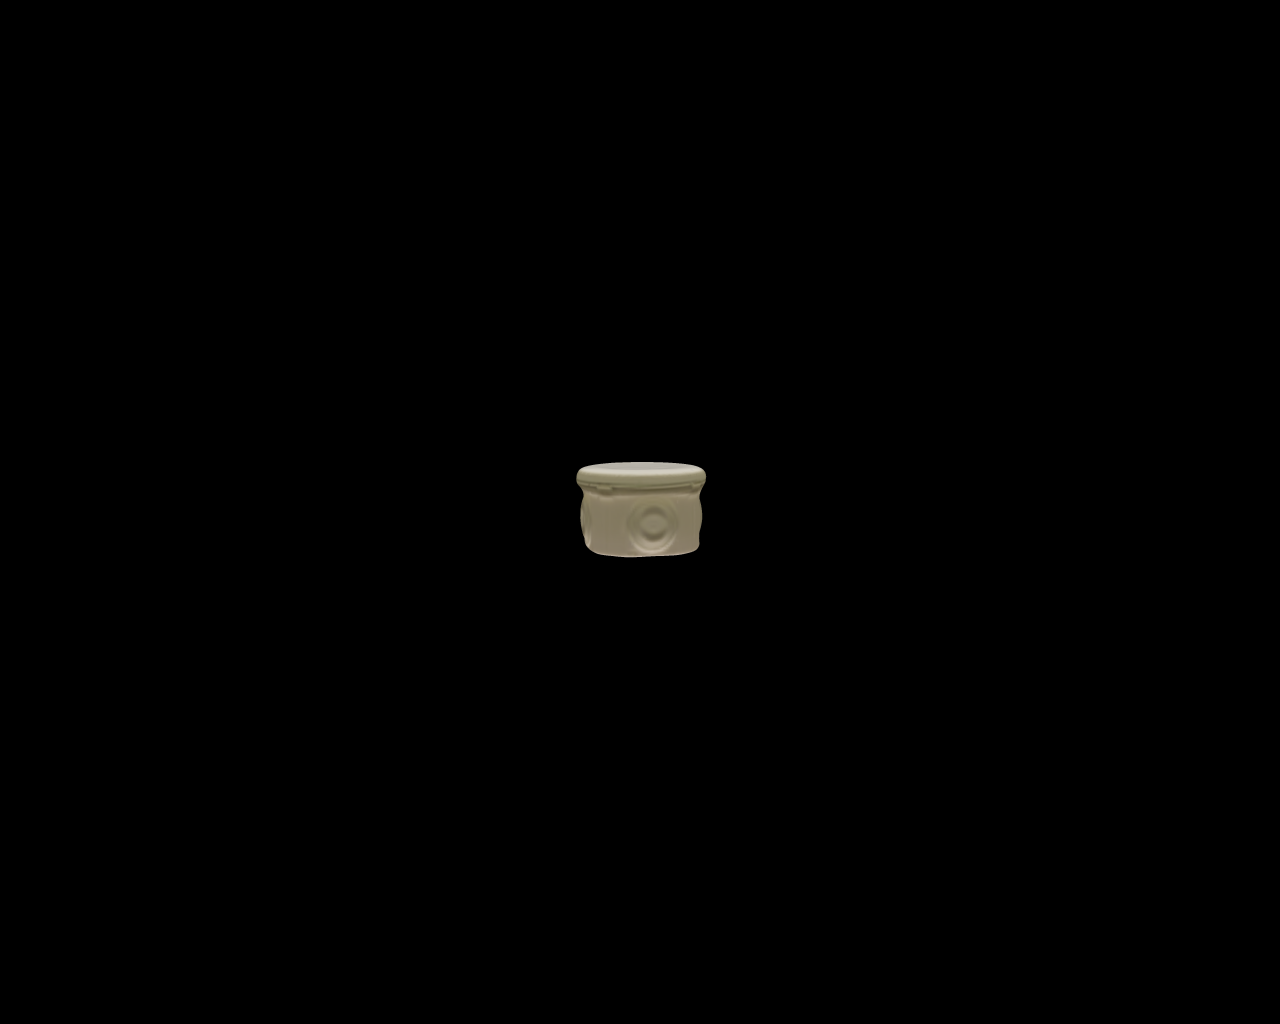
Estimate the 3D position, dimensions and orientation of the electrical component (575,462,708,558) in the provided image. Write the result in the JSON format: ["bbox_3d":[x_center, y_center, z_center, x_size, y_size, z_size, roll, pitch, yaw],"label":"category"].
[{"bbox_3d":[0.001,-0.003,0.650,0.080,0.051,0.080,0,7,0],"label":"electrical component"}]
